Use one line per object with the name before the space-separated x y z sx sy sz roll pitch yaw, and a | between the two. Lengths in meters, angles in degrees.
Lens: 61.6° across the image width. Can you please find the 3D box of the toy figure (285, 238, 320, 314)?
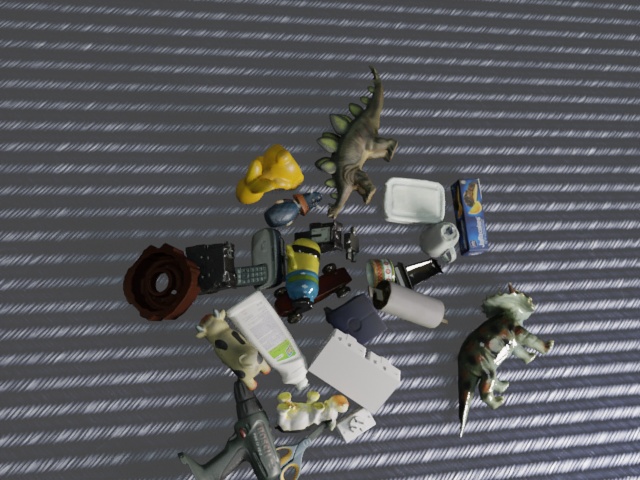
toy figure | -0.039 0.081 1.271 0.089 0.082 0.180 1 56 -12

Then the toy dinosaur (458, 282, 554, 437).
toy dinosaur | 0.422 0.274 1.331 0.405 0.131 0.192 -43 74 -13

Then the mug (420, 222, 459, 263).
mug | 0.315 0.005 1.381 0.081 0.107 0.109 -18 77 -13

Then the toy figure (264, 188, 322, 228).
toy figure | -0.066 -0.083 1.361 0.154 0.064 0.058 -27 44 -20

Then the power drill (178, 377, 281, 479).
power drill | -0.205 0.451 1.192 0.207 0.086 0.232 -25 73 -22

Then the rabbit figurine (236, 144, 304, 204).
rabbit figurine | -0.135 -0.148 1.332 0.173 0.162 0.122 -36 96 1

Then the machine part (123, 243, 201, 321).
machine part | -0.358 0.098 1.228 0.180 0.056 0.179 -4 77 17

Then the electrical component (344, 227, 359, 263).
electrical component | 0.079 0.008 1.360 0.021 0.063 0.094 -5 73 23

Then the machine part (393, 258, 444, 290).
machine part | 0.247 0.084 1.385 0.139 0.039 0.084 -16 74 -12

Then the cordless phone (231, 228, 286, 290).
cordless phone | -0.177 0.052 1.303 0.184 0.088 0.146 -6 77 8

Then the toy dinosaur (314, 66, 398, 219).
toy dinosaur | 0.102 -0.258 1.415 0.199 0.105 0.471 25 68 1

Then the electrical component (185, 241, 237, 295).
electrical component | -0.267 0.069 1.266 0.134 0.058 0.115 -11 74 12

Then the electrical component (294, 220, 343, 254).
electrical component | -0.003 -0.004 1.353 0.119 0.047 0.075 -11 71 28

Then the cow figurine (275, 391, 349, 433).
cow figurine | -0.019 0.403 1.233 0.167 0.068 0.098 1 111 -8

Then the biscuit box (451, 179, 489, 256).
biscuit box | 0.400 -0.061 1.436 0.059 0.063 0.202 -3 76 -10

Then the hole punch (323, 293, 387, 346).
hole punch | 0.090 0.198 1.302 0.116 0.092 0.142 -33 87 -13

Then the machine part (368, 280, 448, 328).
machine part | 0.217 0.157 1.315 0.243 0.079 0.079 21 72 -23

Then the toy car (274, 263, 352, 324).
toy car | -0.017 0.130 1.317 0.202 0.053 0.089 -26 62 -16

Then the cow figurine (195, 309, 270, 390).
cow figurine | -0.207 0.237 1.214 0.085 0.127 0.195 -41 57 -19
